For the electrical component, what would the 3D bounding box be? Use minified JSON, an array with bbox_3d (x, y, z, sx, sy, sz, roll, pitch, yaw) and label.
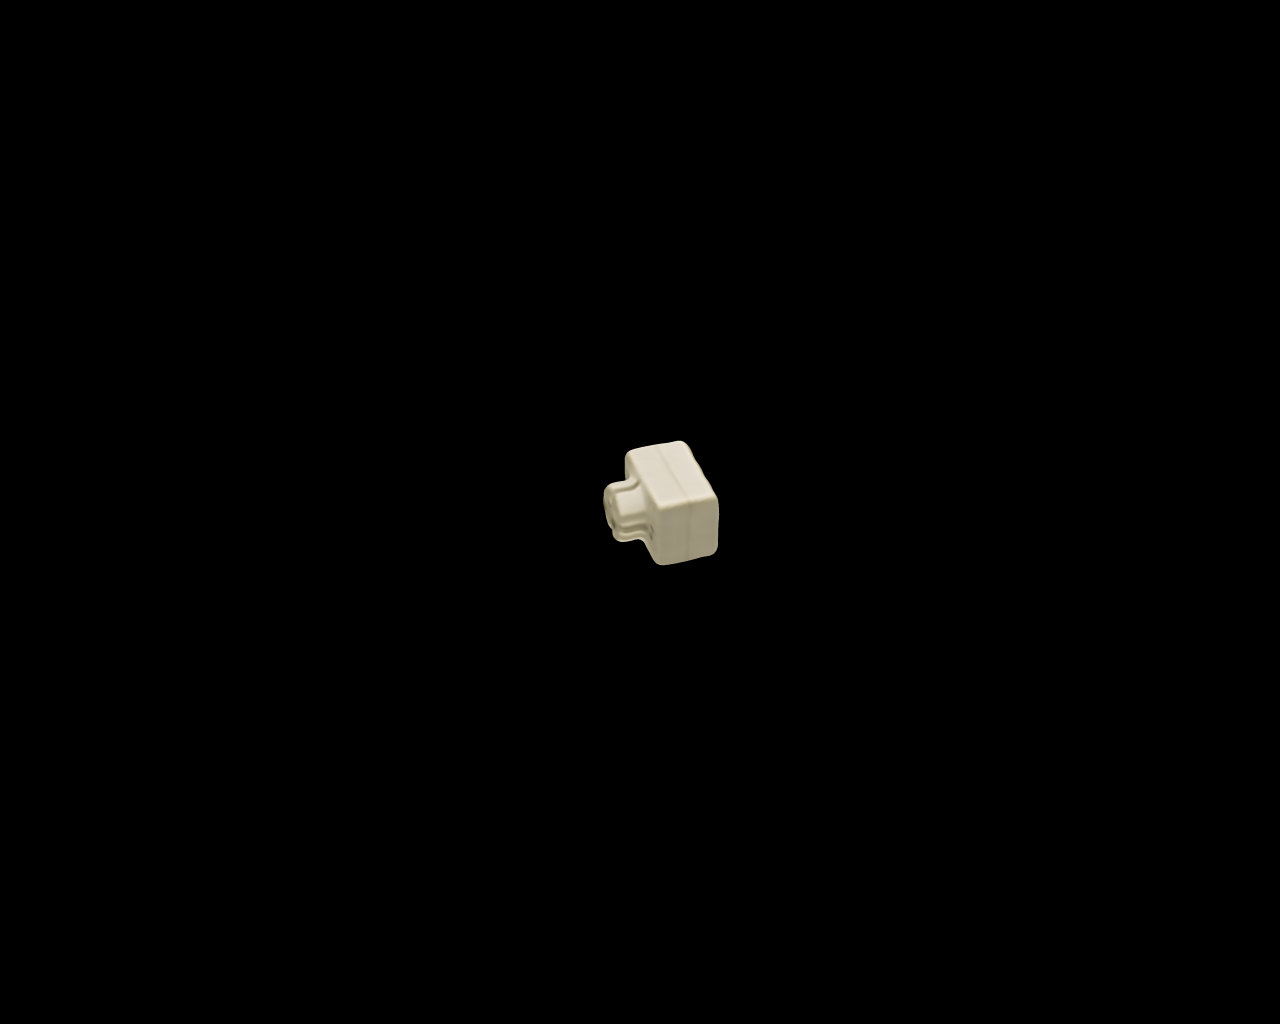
[{"bbox_3d":[0.001,-0.003,0.650,0.077,0.047,0.066,-11,39,-14],"label":"electrical component"}]
